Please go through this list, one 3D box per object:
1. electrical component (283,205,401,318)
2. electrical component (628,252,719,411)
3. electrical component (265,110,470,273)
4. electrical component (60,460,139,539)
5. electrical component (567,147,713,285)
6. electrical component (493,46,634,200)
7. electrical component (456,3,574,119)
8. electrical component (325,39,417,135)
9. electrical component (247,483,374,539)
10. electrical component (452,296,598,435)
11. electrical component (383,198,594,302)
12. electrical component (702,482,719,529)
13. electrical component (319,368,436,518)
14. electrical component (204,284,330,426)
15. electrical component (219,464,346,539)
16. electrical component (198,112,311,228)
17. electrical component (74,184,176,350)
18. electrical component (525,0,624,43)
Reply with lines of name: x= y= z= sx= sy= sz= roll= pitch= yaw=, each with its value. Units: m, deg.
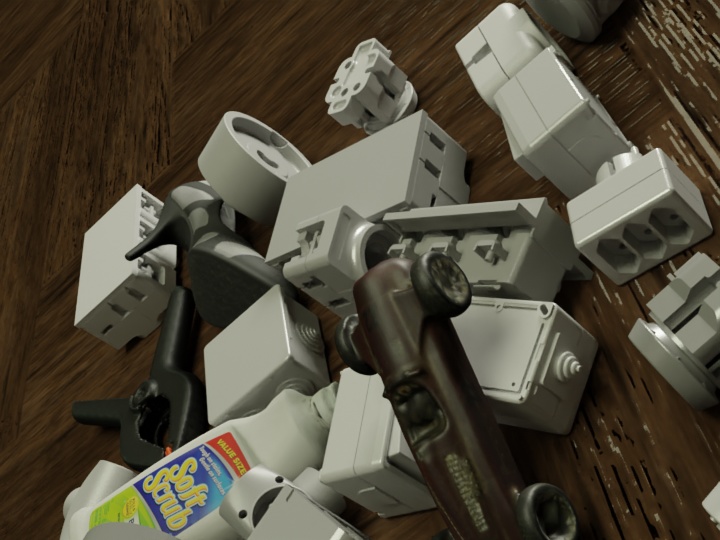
electrical component: x=0.000 y=0.000 z=0.772 sx=0.056 sy=0.089 sz=0.050 roll=-18 pitch=46 yaw=43
electrical component: x=0.175 y=0.034 z=0.545 sx=0.057 sy=0.058 sz=0.078 roll=-44 pitch=33 yaw=10
electrical component: x=0.007 y=-0.047 z=0.834 sx=0.150 sy=0.062 sz=0.089 roll=-22 pitch=44 yaw=40
electrical component: x=-0.225 y=0.203 z=0.908 sx=0.079 sy=0.044 sz=0.077 roll=-5 pitch=55 yaw=50
electrical component: x=0.163 y=-0.044 z=0.644 sx=0.066 sy=0.047 sz=0.076 roll=-33 pitch=37 yaw=29
electrical component: x=0.132 y=-0.099 z=0.723 sx=0.061 sy=0.062 sz=0.096 roll=-41 pitch=34 yaw=19
electrical component: x=0.117 y=-0.154 z=0.803 sx=0.059 sy=0.054 sz=0.095 roll=-40 pitch=34 yaw=19
electrical component: x=0.012 y=-0.151 z=0.933 sx=0.058 sy=0.057 sz=0.078 roll=-7 pitch=54 yaw=49
electrical component: x=-0.006 y=0.176 z=0.589 sx=0.057 sy=0.113 sz=0.078 roll=-55 pitch=32 yaw=-8
electrical component: x=0.094 y=0.057 z=0.630 sx=0.096 sy=0.061 sz=0.061 roll=3 pitch=65 yaw=46
electrical component: x=0.075 y=-0.005 z=0.690 sx=0.121 sy=0.079 sz=0.063 roll=-1 pitch=57 yaw=52
electrical component: x=0.187 y=0.095 z=0.486 sx=0.065 sy=0.044 sz=0.044 roll=-53 pitch=32 yaw=9
electrical component: x=0.024 y=0.097 z=0.674 sx=0.061 sy=0.062 sz=0.096 roll=-23 pitch=43 yaw=39
electrical component: x=-0.072 y=0.075 z=0.832 sx=0.100 sy=0.048 sz=0.099 roll=-40 pitch=34 yaw=19
electrical component: x=-0.036 y=0.154 z=0.691 sx=0.077 sy=0.044 sz=0.079 roll=38 pitch=62 yaw=21
electrical component: x=-0.095 y=-0.084 z=0.963 sx=0.060 sy=0.108 sz=0.108 roll=-49 pitch=32 yaw=19
electrical component: x=-0.235 y=-0.002 z=1.103 sx=0.089 sy=0.062 sz=0.150 roll=-39 pitch=35 yaw=21
electrical component: x=0.155 y=-0.209 z=0.785 sx=0.051 sy=0.080 sz=0.080 roll=-47 pitch=32 yaw=0
